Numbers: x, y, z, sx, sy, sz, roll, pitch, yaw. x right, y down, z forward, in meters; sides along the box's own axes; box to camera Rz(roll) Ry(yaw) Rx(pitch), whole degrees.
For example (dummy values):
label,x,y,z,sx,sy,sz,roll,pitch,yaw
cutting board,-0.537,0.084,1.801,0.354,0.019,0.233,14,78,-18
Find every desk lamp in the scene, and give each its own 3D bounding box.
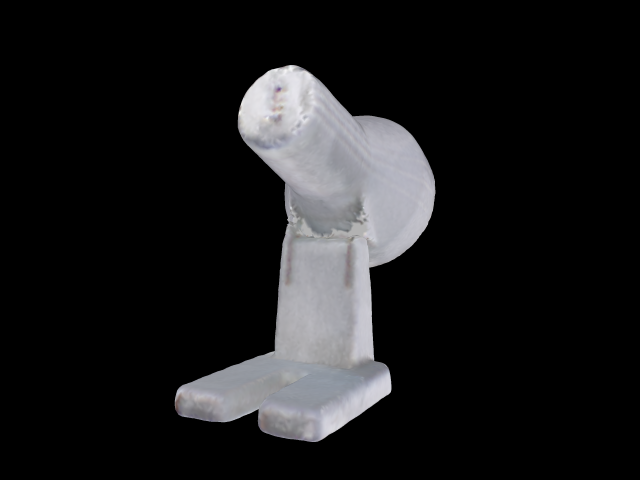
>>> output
label,x,y,z,sx,sy,sz,roll,pitch,yaw
desk lamp,0.004,0.001,0.400,0.117,0.213,0.204,0,0,24
